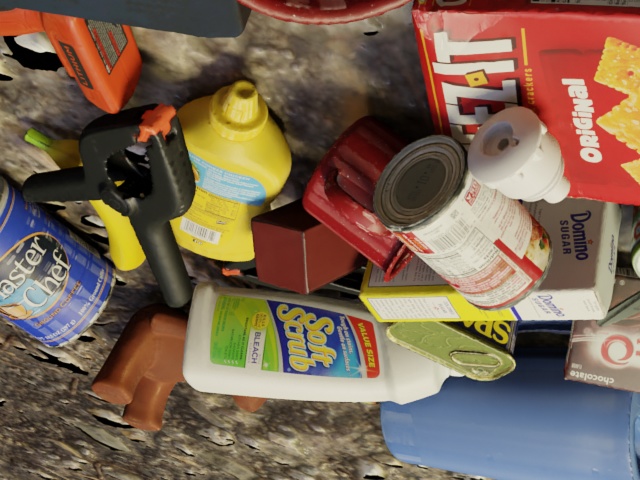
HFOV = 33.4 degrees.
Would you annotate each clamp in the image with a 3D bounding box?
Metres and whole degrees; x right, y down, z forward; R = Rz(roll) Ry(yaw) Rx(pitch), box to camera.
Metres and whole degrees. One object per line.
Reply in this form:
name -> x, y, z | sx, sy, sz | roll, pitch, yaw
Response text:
clamp -> -0.006, 0.015, 0.896 | 0.171, 0.039, 0.120 | 4, 147, 14
clamp -> -0.137, -0.030, 0.805 | 0.164, 0.036, 0.210 | 39, 146, -7

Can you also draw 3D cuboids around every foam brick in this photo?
foam brick -> -0.005, 0.001, 0.798 | 0.053, 0.078, 0.051 | 16, 118, 39

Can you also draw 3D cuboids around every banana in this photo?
banana -> -0.182, -0.028, 0.924 | 0.070, 0.037, 0.197 | 25, 154, 31

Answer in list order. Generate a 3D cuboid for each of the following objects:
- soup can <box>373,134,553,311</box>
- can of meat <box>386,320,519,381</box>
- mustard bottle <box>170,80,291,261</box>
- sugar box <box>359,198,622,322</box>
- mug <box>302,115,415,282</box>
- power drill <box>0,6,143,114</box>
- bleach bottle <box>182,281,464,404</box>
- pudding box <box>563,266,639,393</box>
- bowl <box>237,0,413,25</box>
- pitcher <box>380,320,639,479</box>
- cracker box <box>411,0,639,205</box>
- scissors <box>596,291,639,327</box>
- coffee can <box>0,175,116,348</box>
soup can -> 0.088, -0.009, 0.652 | 0.069, 0.068, 0.102 | -12, 142, 39
can of meat -> 0.112, 0.052, 0.852 | 0.102, 0.084, 0.058 | 26, 148, -13
mustard bottle -> -0.072, -0.056, 0.798 | 0.096, 0.058, 0.192 | 25, 149, 0
sugar box -> 0.123, 0.011, 0.773 | 0.176, 0.093, 0.048 | -1, 145, 29
mug -> 0.038, -0.029, 0.726 | 0.081, 0.117, 0.093 | 38, 113, 10
power drill -> -0.224, -0.136, 0.747 | 0.188, 0.057, 0.184 | 8, 147, 16
bleach bottle -> 0.009, 0.090, 0.937 | 0.251, 0.102, 0.068 | 1, 157, 16
pudding box -> 0.249, 0.070, 0.810 | 0.113, 0.039, 0.090 | 10, 104, 15
bowl -> 0.008, -0.186, 0.520 | 0.162, 0.055, 0.162 | -9, 140, -8
pitcher -> 0.178, 0.145, 0.943 | 0.243, 0.149, 0.144 | 0, 160, 32
cracker box -> 0.170, -0.090, 0.607 | 0.214, 0.072, 0.164 | 6, 148, 19
scissors -> 0.221, 0.020, 0.698 | 0.096, 0.016, 0.202 | 26, 153, -23
coffee can -> -0.273, 0.021, 0.978 | 0.103, 0.102, 0.140 | -12, 139, 39
